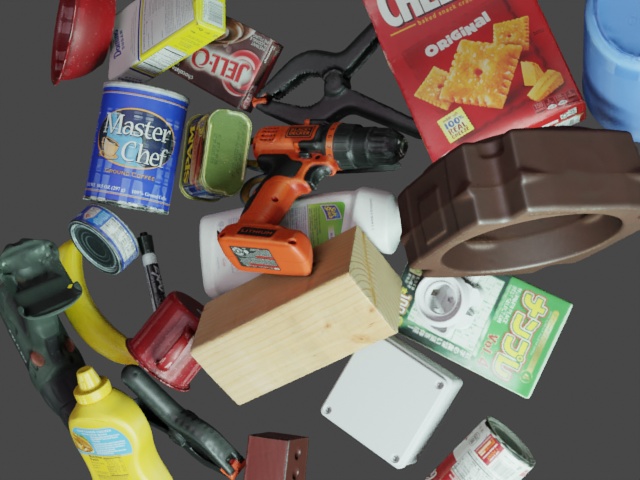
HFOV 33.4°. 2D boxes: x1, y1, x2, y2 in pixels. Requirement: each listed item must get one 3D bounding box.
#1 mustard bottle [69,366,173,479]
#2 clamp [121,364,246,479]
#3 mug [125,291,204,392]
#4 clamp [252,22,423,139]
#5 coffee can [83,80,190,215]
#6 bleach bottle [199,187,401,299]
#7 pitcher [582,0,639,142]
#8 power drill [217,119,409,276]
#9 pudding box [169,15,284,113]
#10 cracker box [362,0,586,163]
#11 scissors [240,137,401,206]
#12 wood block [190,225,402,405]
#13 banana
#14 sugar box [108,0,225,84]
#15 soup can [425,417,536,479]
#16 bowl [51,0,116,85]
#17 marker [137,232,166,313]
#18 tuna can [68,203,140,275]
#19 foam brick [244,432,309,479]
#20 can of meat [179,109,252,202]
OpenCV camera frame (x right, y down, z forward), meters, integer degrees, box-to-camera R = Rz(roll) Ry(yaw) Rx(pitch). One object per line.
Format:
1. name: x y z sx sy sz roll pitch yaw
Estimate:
1. mustard bottle: -0.231 0.227 1.203 0.096 0.058 0.191 -5 115 31
2. clamp: -0.158 0.205 1.200 0.172 0.120 0.039 28 67 20
3. mug: -0.161 0.114 1.206 0.093 0.117 0.081 39 95 -5
4. clamp: 0.024 -0.185 1.197 0.210 0.036 0.164 -4 81 20
5. coffee can: -0.216 -0.108 1.259 0.103 0.102 0.140 9 88 25
6. bleach bottle: -0.008 0.001 1.177 0.251 0.068 0.102 -9 82 21
7. pitcher: 0.304 -0.165 0.958 0.149 0.242 0.145 16 89 18
8. power drill: -0.013 -0.050 1.127 0.185 0.057 0.187 2 50 32
9. pudding box: -0.111 -0.214 1.259 0.114 0.039 0.090 31 98 24
10. cracker box: 0.157 -0.192 1.105 0.164 0.072 0.214 -24 76 8
11. scissors: -0.012 -0.065 1.210 0.202 0.016 0.096 17 89 26
12. wood block: -0.025 0.082 1.132 0.206 0.090 0.090 -28 116 25
13. banana: -0.282 0.078 1.303 0.070 0.037 0.198 -34 72 19
14. sugar box: -0.181 -0.253 1.257 0.177 0.048 0.093 -22 61 44
15. soup can: 0.158 0.236 1.072 0.102 0.068 0.068 -48 68 11
16. bowl: -0.288 -0.265 1.310 0.162 0.055 0.162 -172 90 -68
17. marker: -0.199 0.048 1.280 0.020 0.020 0.121 -20 76 21
18. tuna can: -0.259 0.000 1.275 0.086 0.086 0.033 26 55 24
19. foam brick: -0.049 0.253 1.170 0.051 0.053 0.078 4 86 24
20. can of meat: -0.119 -0.096 1.217 0.084 0.057 0.102 178 99 -67
